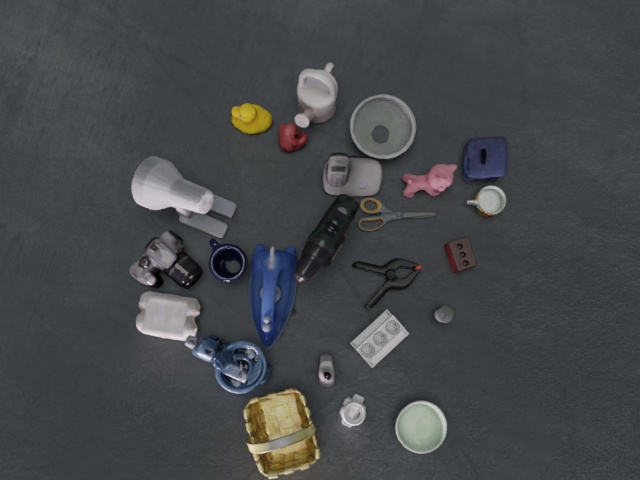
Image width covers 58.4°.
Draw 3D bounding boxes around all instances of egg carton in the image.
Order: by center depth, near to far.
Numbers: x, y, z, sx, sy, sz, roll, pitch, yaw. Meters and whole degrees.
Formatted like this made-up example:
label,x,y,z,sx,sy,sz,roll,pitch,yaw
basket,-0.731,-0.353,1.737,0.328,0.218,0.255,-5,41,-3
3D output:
label,x,y,z,sx,sy,sz,roll,pitch,yaw
egg carton,-0.368,0.185,1.390,0.150,0.069,0.107,8,83,0

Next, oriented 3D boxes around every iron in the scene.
label,x,y,z,sx,sy,sz,roll,pitch,yaw
iron,-0.118,0.136,1.365,0.118,0.141,0.258,4,83,-1

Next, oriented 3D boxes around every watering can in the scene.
label,x,y,z,sx,sy,sz,roll,pitch,yaw
watering can,-0.007,-0.356,1.400,0.101,0.194,0.173,3,83,-1

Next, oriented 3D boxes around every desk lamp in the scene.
label,x,y,z,sx,sy,sz,roll,pitch,yaw
desk lamp,-0.316,-0.101,1.352,0.203,0.213,0.118,21,83,1

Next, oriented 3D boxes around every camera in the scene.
label,x,y,z,sx,sy,sz,roll,pitch,yaw
camera,-0.366,0.066,1.388,0.137,0.101,0.143,40,84,3

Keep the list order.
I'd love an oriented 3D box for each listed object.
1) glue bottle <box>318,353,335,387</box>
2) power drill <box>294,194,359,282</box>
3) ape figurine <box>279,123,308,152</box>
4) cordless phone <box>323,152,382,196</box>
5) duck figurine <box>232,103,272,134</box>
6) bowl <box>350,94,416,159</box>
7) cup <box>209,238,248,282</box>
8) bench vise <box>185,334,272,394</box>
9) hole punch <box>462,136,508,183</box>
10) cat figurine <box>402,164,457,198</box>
label,x,y,z,sx,sy,sz,roll,pitch,yaw
glue bottle,0.015,0.308,1.332,0.037,0.173,0.078,-3,83,-1
power drill,0.012,0.005,1.350,0.075,0.208,0.230,30,84,3
ape figurine,-0.073,-0.265,1.439,0.076,0.092,0.078,-43,86,-5
cordless phone,0.080,-0.167,1.384,0.147,0.185,0.094,-1,83,-1
duck figurine,-0.175,-0.315,1.445,0.104,0.086,0.077,8,83,0
bowl,0.156,-0.278,1.455,0.167,0.074,0.167,0,83,-1
cup,-0.227,0.049,1.397,0.092,0.095,0.118,-38,85,-5
bench vise,-0.218,0.287,1.306,0.207,0.219,0.121,8,83,0
hole punch,0.414,-0.204,1.444,0.101,0.091,0.109,3,83,-1
cat figurine,0.274,-0.151,1.421,0.128,0.117,0.067,-7,83,-2
